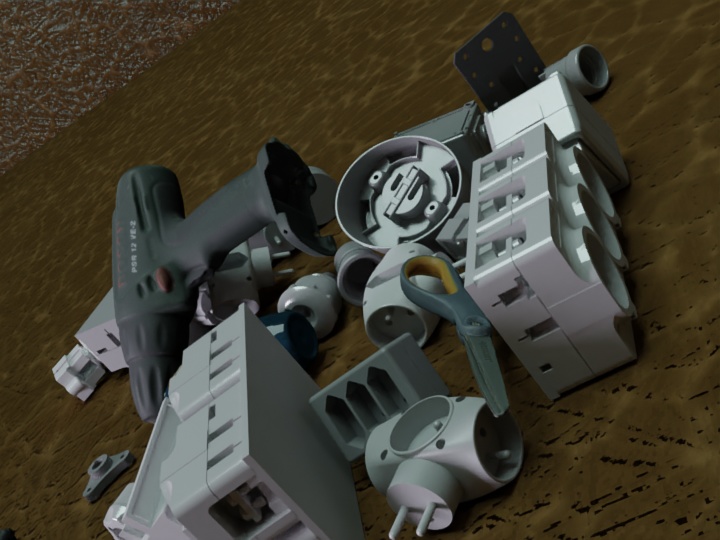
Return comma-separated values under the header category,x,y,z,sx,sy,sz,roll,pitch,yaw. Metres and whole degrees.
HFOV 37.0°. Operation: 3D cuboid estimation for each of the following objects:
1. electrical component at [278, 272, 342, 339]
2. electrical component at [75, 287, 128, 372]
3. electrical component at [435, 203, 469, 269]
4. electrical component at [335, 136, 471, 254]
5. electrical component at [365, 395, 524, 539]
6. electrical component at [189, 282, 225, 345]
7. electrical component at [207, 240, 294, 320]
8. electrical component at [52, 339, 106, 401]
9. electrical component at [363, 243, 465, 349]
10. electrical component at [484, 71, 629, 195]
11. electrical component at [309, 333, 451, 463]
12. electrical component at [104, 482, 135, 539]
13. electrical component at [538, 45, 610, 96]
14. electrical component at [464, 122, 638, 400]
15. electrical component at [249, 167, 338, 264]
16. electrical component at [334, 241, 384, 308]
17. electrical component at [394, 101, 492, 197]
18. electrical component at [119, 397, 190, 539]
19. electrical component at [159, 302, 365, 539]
category,x,y,z,sx,sy,sz,roll,pitch,yaw
electrical component,-0.035,0.023,0.860,0.048,0.048,0.062,-26,15,29
electrical component,-0.207,0.028,1.099,0.089,0.061,0.150,-21,28,38
electrical component,0.092,-0.032,0.763,0.055,0.048,0.066,-55,26,-19
electrical component,0.037,-0.054,0.825,0.099,0.064,0.099,-10,69,27
electrical component,0.038,0.109,0.570,0.077,0.044,0.079,-20,28,41
electrical component,-0.151,0.035,1.018,0.076,0.047,0.083,-8,36,35
electrical component,-0.101,0.000,0.985,0.079,0.043,0.077,-11,61,-5
electrical component,-0.282,0.097,1.107,0.055,0.048,0.066,-50,23,-6
electrical component,0.046,0.012,0.751,0.079,0.043,0.077,-27,25,27
electrical component,0.138,-0.076,0.730,0.062,0.096,0.061,-28,52,26
electrical component,0.020,0.073,0.663,0.066,0.047,0.077,-37,-6,28
electrical component,-0.148,0.165,0.760,0.043,0.043,0.062,-16,30,45
electrical component,0.176,-0.159,0.889,0.046,0.040,0.040,-21,27,51
electrical component,0.113,-0.012,0.628,0.062,0.089,0.150,-29,24,23
electrical component,-0.077,-0.041,1.039,0.138,0.052,0.073,-39,21,-1
electrical component,0.000,0.000,0.854,0.044,0.044,0.065,-38,17,3
electrical component,0.075,-0.092,0.893,0.096,0.061,0.061,-19,26,27
electrical component,-0.112,0.147,0.707,0.063,0.079,0.121,-54,14,25
electrical component,-0.058,0.111,0.638,0.060,0.105,0.186,-36,22,8
